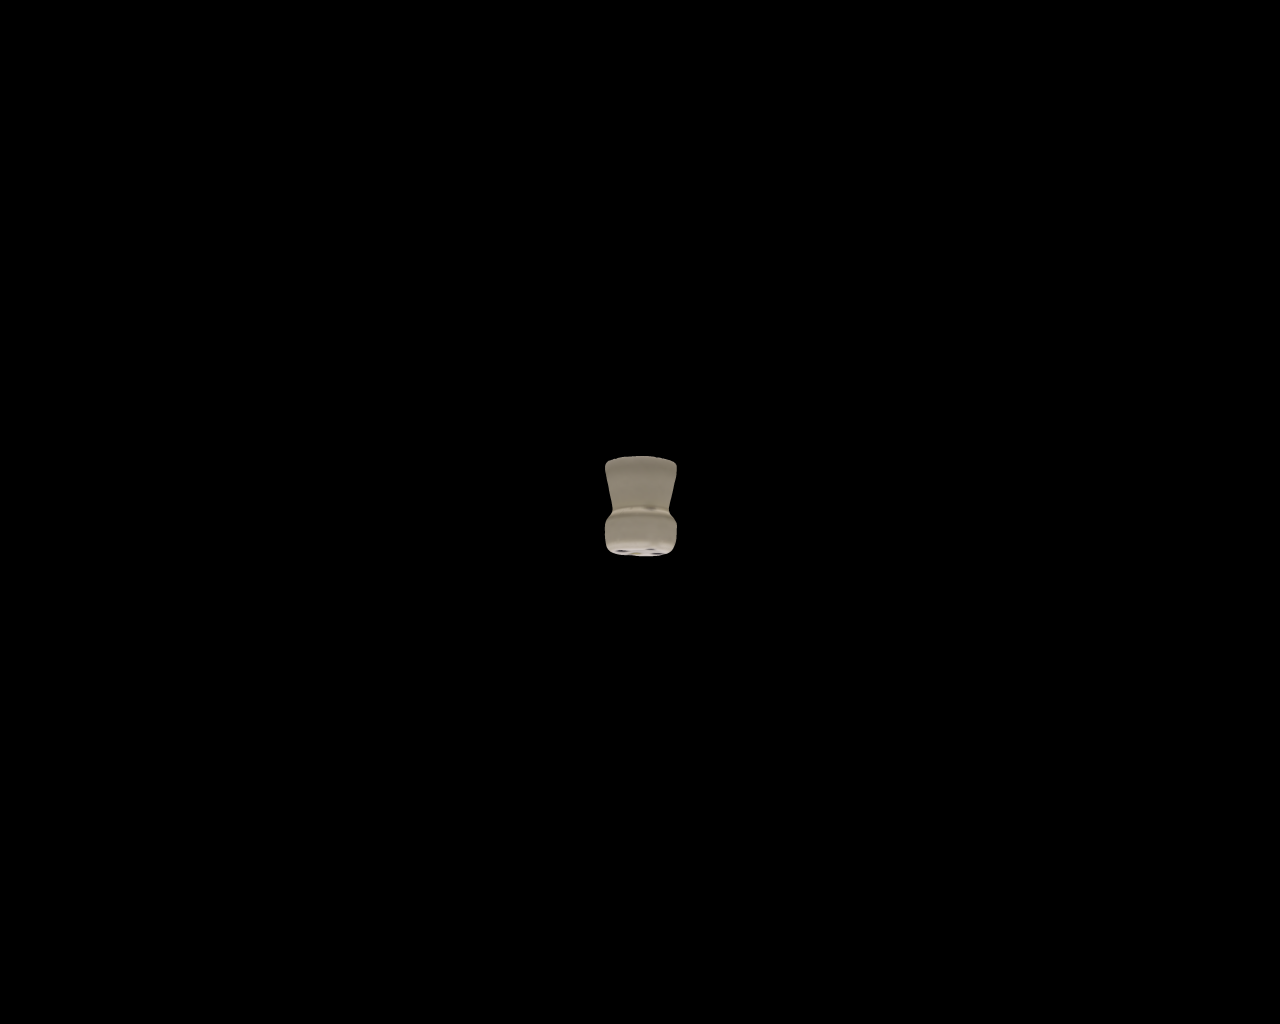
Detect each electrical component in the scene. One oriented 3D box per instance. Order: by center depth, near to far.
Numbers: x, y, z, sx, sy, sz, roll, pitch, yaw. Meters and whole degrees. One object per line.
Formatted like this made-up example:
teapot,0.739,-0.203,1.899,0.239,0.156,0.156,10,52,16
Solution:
electrical component,0.001,-0.003,0.650,0.045,0.055,0.045,0,-10,0
